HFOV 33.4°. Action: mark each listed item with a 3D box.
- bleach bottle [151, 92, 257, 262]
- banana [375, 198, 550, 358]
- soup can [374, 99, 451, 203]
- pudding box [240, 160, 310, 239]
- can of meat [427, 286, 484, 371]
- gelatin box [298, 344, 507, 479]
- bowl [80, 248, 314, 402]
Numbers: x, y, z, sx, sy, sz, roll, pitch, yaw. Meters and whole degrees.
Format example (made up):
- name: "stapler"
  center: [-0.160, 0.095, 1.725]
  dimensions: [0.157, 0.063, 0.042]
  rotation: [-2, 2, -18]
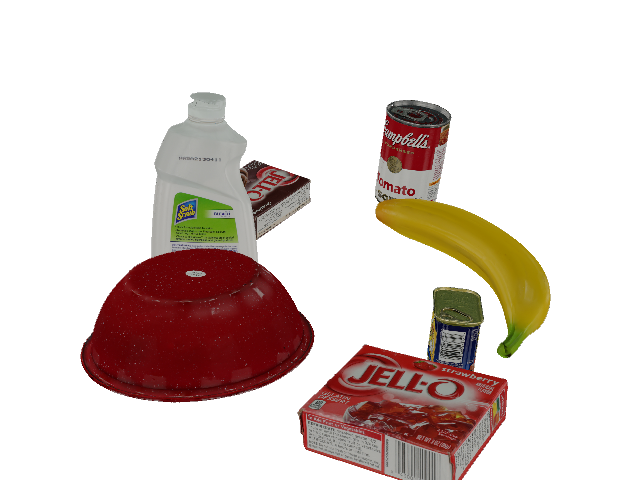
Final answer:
- name: "bleach bottle"
  center: [-0.094, -0.002, 0.922]
  dimensions: [0.102, 0.251, 0.068]
  rotation: [0, 21, -13]
- name: "banana"
  center: [0.113, 0.012, 0.788]
  dimensions: [0.069, 0.037, 0.198]
  rotation: [-11, 34, -21]
- name: "soup can"
  center: [0.096, -0.089, 1.128]
  dimensions: [0.068, 0.102, 0.068]
  rotation: [6, 29, -3]
- name: "pudding box"
  center: [-0.079, -0.051, 1.310]
  dimensions: [0.090, 0.039, 0.113]
  rotation: [20, 40, 30]
- name: "can of meat"
  center: [0.157, 0.113, 1.259]
  dimensions: [0.057, 0.084, 0.102]
  rotation: [6, 20, 3]
- name: "gelatin box"
  center: [0.044, 0.092, 0.566]
  dimensions: [0.089, 0.030, 0.073]
  rotation: [12, 30, 29]
- name: "bowl"
  center: [-0.085, 0.047, 0.732]
  dimensions: [0.162, 0.055, 0.162]
  rotation: [-2, 22, 1]
